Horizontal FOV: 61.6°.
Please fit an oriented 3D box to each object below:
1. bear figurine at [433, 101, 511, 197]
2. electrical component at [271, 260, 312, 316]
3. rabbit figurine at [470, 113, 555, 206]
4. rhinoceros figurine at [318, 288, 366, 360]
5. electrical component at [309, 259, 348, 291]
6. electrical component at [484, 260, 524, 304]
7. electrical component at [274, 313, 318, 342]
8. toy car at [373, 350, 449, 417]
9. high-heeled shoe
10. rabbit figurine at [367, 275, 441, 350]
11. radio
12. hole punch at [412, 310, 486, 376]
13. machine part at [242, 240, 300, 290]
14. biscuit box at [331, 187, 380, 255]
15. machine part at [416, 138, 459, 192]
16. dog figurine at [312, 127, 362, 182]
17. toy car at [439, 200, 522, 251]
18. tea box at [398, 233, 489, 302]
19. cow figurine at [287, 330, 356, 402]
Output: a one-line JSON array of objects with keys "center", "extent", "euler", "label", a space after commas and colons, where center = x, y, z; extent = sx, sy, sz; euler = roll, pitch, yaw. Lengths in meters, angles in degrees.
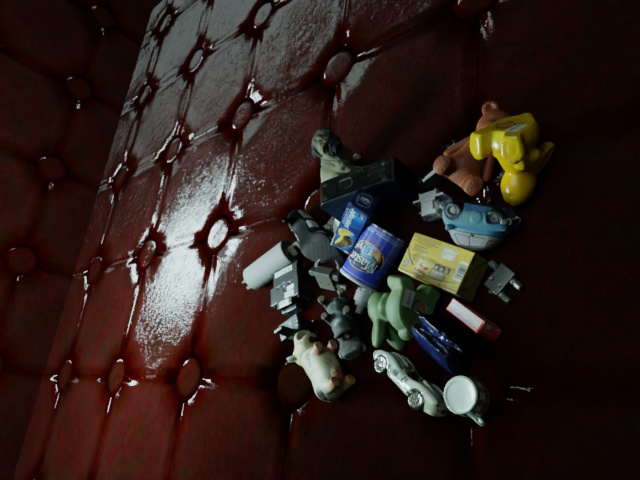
[{"center": [0.351, -0.201, 1.163], "extent": [0.120, 0.132, 0.195], "euler": [40, 108, 10], "label": "bear figurine"}, {"center": [-0.081, 0.139, 1.486], "extent": [0.115, 0.058, 0.134], "euler": [-28, 52, 37], "label": "electrical component"}, {"center": [0.393, -0.158, 1.086], "extent": [0.122, 0.173, 0.162], "euler": [6, 30, 47], "label": "rabbit figurine"}, {"center": [0.052, 0.201, 1.278], "extent": [0.073, 0.111, 0.190], "euler": [-21, 36, 3], "label": "rhinoceros figurine"}, {"center": [0.023, 0.089, 1.390], "extent": [0.102, 0.078, 0.045], "euler": [4, 46, 40], "label": "electrical component"}, {"center": [0.362, 0.082, 1.077], "extent": [0.063, 0.021, 0.094], "euler": [-53, 42, 13], "label": "electrical component"}, {"center": [-0.071, 0.228, 1.382], "extent": [0.075, 0.119, 0.048], "euler": [-42, 45, 27], "label": "electrical component"}, {"center": [0.186, 0.290, 1.114], "extent": [0.202, 0.073, 0.056], "euler": [41, 105, 48], "label": "toy car"}, {"center": [-0.003, -0.005, 1.497], "extent": [0.249, 0.145, 0.086], "euler": [39, 109, 20], "label": "high-heeled shoe"}, {"center": [0.170, 0.164, 1.194], "extent": [0.170, 0.121, 0.159], "euler": [-12, 67, 63], "label": "rabbit figurine"}, {"center": [0.118, -0.121, 1.337], "extent": [0.230, 0.131, 0.073], "euler": [-19, 59, 31], "label": "radio"}, {"center": [0.245, 0.210, 1.070], "extent": [0.142, 0.115, 0.092], "euler": [46, 113, 48], "label": "hole punch"}, {"center": [-0.144, 0.074, 1.570], "extent": [0.243, 0.079, 0.079], "euler": [-37, 47, 30], "label": "machine part"}, {"center": [0.084, -0.042, 1.313], "extent": [0.063, 0.059, 0.202], "euler": [-54, -9, -30], "label": "biscuit box"}, {"center": [0.291, -0.175, 1.275], "extent": [0.139, 0.039, 0.084], "euler": [-45, 53, 18], "label": "machine part"}, {"center": [0.022, -0.199, 1.452], "extent": [0.172, 0.190, 0.121], "euler": [-58, 41, 10], "label": "dog figurine"}, {"center": [0.329, -0.028, 1.121], "extent": [0.162, 0.109, 0.102], "euler": [17, 106, 38], "label": "toy car"}, {"center": [0.264, 0.056, 1.158], "extent": [0.170, 0.068, 0.098], "euler": [26, 90, 51], "label": "tea box"}, {"center": [-0.006, 0.300, 1.300], "extent": [0.127, 0.085, 0.195], "euler": [-57, 48, 32], "label": "cow figurine"}]
